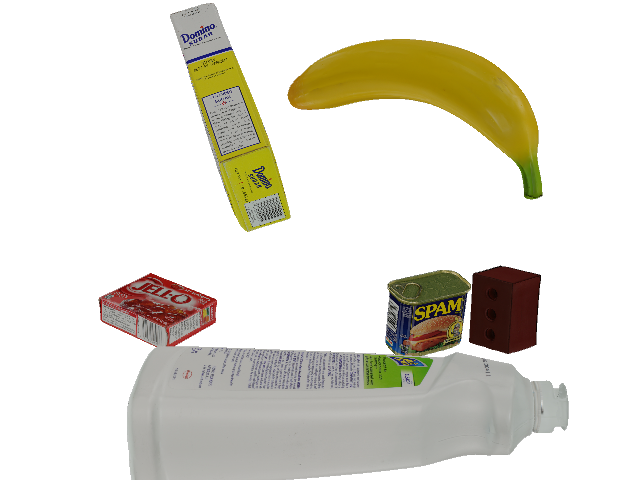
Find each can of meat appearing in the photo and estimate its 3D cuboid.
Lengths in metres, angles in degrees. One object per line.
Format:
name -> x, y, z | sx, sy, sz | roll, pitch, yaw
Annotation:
can of meat -> 0.131, 0.092, 1.318 | 0.101, 0.084, 0.057 | -11, 31, -25

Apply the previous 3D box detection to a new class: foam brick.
foam brick -> 0.190, 0.071, 1.103 | 0.053, 0.078, 0.051 | 14, 19, 43

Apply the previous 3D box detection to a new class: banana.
banana -> 0.058, -0.090, 0.654 | 0.198, 0.069, 0.037 | 26, 7, 37

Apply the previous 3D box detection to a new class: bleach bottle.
bleach bottle -> 0.020, 0.102, 0.631 | 0.251, 0.068, 0.102 | 0, 18, 2

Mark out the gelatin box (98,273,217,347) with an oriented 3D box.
gelatin box -> -0.156, 0.066, 1.027 | 0.089, 0.030, 0.073 | 20, 29, 30

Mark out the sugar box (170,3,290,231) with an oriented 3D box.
sugar box -> -0.074, -0.102, 0.865 | 0.048, 0.176, 0.093 | -17, -36, -2
